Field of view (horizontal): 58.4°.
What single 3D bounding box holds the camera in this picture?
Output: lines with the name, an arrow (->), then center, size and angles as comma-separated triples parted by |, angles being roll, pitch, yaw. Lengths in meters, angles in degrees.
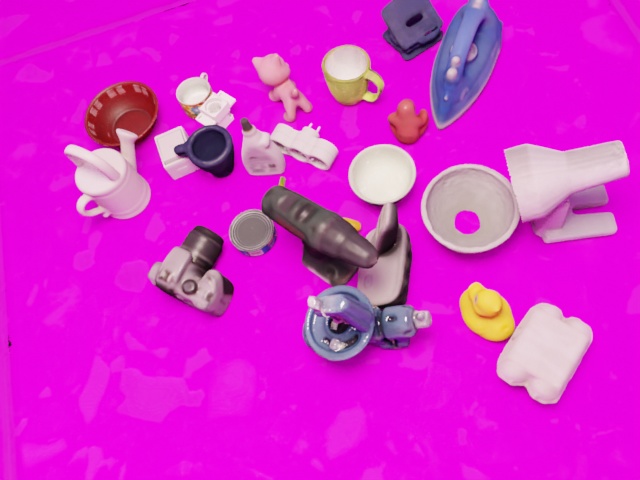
camera -> -0.220, 0.047, 1.028 | 0.143, 0.101, 0.137 | 23, 73, 17

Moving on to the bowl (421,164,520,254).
bowl -> 0.260, -0.044, 1.005 | 0.167, 0.075, 0.167 | -3, 68, 8

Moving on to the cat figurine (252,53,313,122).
cat figurine -> -0.077, -0.318, 1.144 | 0.067, 0.118, 0.127 | -35, 67, -6

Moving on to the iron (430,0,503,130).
iron -> 0.272, -0.352, 1.091 | 0.118, 0.141, 0.258 | 17, 72, 15

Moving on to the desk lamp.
desk lamp -> 0.392, -0.083, 0.925 | 0.203, 0.214, 0.118 | -8, 67, 6

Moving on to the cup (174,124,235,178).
cup -> -0.216, -0.162, 1.115 | 0.117, 0.095, 0.091 | -4, 68, 7

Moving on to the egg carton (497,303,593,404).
egg carton -> 0.353, 0.177, 0.905 | 0.107, 0.069, 0.150 | 31, 76, 19

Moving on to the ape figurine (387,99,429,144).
ape figurine -> 0.166, -0.232, 1.086 | 0.077, 0.092, 0.076 | 12, 71, 13

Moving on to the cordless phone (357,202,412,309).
cordless phone -> 0.103, 0.028, 0.940 | 0.094, 0.185, 0.147 | 2, 68, 10

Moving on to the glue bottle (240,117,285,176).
glue bottle -> -0.117, -0.175, 1.062 | 0.078, 0.173, 0.037 | -1, 68, 9

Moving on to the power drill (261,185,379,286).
power drill -> 0.009, 0.003, 0.952 | 0.229, 0.209, 0.076 | 34, 77, 20

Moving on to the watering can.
watering can -> -0.403, -0.129, 1.076 | 0.100, 0.194, 0.173 | 3, 69, 10

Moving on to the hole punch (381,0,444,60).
hole punch -> 0.190, -0.442, 1.168 | 0.109, 0.091, 0.101 | -35, 67, -6

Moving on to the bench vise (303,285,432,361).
bench vise -> 0.062, 0.112, 0.894 | 0.207, 0.220, 0.121 | -21, 66, 0

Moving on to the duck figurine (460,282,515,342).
duck figurine -> 0.275, 0.113, 0.934 | 0.077, 0.086, 0.104 | -35, 67, -6
